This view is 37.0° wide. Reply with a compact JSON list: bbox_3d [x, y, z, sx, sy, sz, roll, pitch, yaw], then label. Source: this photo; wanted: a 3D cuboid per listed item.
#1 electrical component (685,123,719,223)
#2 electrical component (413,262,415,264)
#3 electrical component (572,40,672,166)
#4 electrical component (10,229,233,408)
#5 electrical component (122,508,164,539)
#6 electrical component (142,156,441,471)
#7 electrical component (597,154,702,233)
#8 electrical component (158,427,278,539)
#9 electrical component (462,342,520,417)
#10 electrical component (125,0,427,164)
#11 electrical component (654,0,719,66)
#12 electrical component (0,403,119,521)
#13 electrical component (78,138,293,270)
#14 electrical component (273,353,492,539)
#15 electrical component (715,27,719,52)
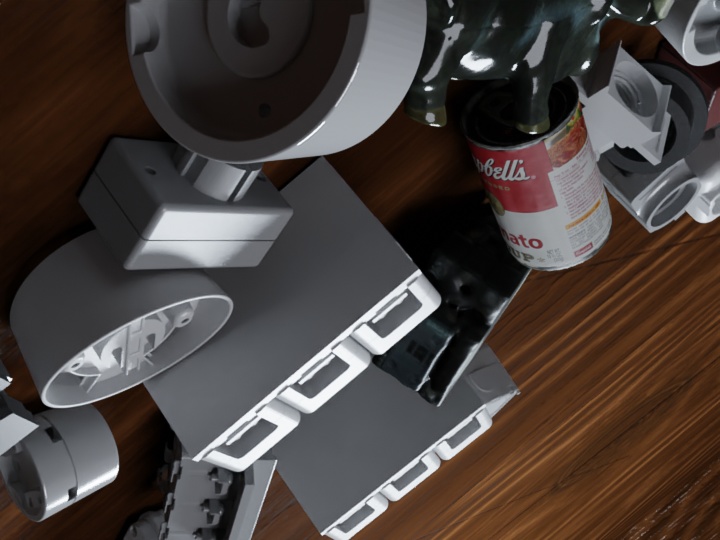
[{"bbox_3d":[0.282,-0.082,0.868,0.054,0.059,0.095,-37,154,-3],"label":"electrical component"},{"bbox_3d":[0.000,0.000,0.646,0.055,0.047,0.055,-30,153,-17],"label":"electrical component"},{"bbox_3d":[0.147,-0.097,0.653,0.064,0.081,0.042,-30,-151,50],"label":"electrical component"},{"bbox_3d":[-0.115,0.026,0.518,0.099,0.064,0.099,-30,153,-17],"label":"electrical component"},{"bbox_3d":[-0.144,0.233,0.800,0.057,0.078,0.113,-15,145,-46],"label":"electrical component"},{"bbox_3d":[-0.043,0.027,0.584,0.150,0.089,0.061,-40,154,2],"label":"electrical component"},{"bbox_3d":[0.218,-0.068,0.811,0.050,0.055,0.089,-44,154,9],"label":"electrical component"},{"bbox_3d":[-0.098,0.138,0.714,0.063,0.078,0.121,4,139,-15],"label":"electrical component"},{"bbox_3d":[0.078,0.110,0.918,0.062,0.061,0.096,-17,154,-38],"label":"electrical component"},{"bbox_3d":[-0.027,-0.092,0.400,0.108,0.108,0.060,-51,158,23],"label":"electrical component"},{"bbox_3d":[0.205,-0.178,0.612,0.108,0.060,0.108,-30,153,-17],"label":"electrical component"},{"bbox_3d":[-0.165,0.102,0.589,0.047,0.055,0.055,-21,149,-39],"label":"electrical component"},{"bbox_3d":[-0.069,-0.043,0.487,0.083,0.047,0.075,-2,136,-52],"label":"electrical component"},{"bbox_3d":[0.013,0.122,0.811,0.150,0.089,0.061,-38,154,-2],"label":"electrical component"},{"bbox_3d":[0.237,-0.127,0.597,0.078,0.057,0.058,-39,154,-1],"label":"electrical component"}]
